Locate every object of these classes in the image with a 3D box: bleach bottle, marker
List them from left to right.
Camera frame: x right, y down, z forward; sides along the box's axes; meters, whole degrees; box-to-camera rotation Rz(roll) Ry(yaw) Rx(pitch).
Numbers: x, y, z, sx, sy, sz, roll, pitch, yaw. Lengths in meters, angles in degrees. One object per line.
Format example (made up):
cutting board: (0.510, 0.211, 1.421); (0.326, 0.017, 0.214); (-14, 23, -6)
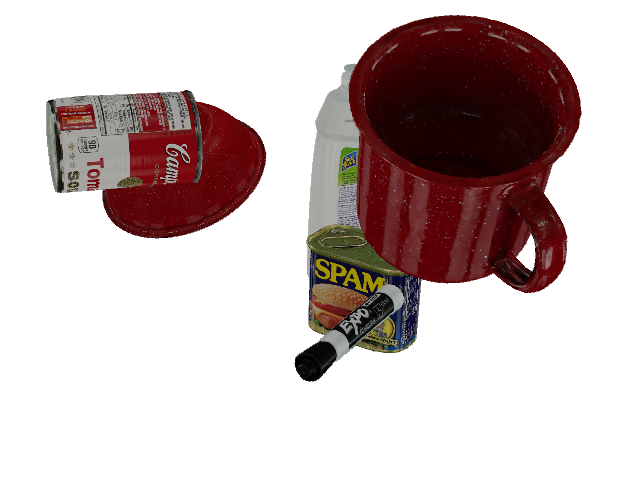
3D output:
marker: (0.019, 0.057, 0.673); (0.020, 0.020, 0.120); (0, 19, 31)
bleach bottle: (0.039, -0.069, 1.159); (0.102, 0.251, 0.068); (-13, 32, -28)

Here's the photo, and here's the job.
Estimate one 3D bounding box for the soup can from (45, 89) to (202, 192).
soup can: (-0.142, -0.071, 0.767); (0.102, 0.068, 0.069); (-6, 2, -18)

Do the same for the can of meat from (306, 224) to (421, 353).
can of meat: (0.037, 0.042, 0.920); (0.102, 0.084, 0.057); (17, 29, 28)

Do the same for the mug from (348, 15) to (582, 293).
mug: (0.064, -0.027, 0.453); (0.093, 0.117, 0.081); (-28, -30, -18)

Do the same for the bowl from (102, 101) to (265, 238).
bowl: (-0.135, -0.079, 0.983); (0.162, 0.162, 0.055); (0, -41, 19)
